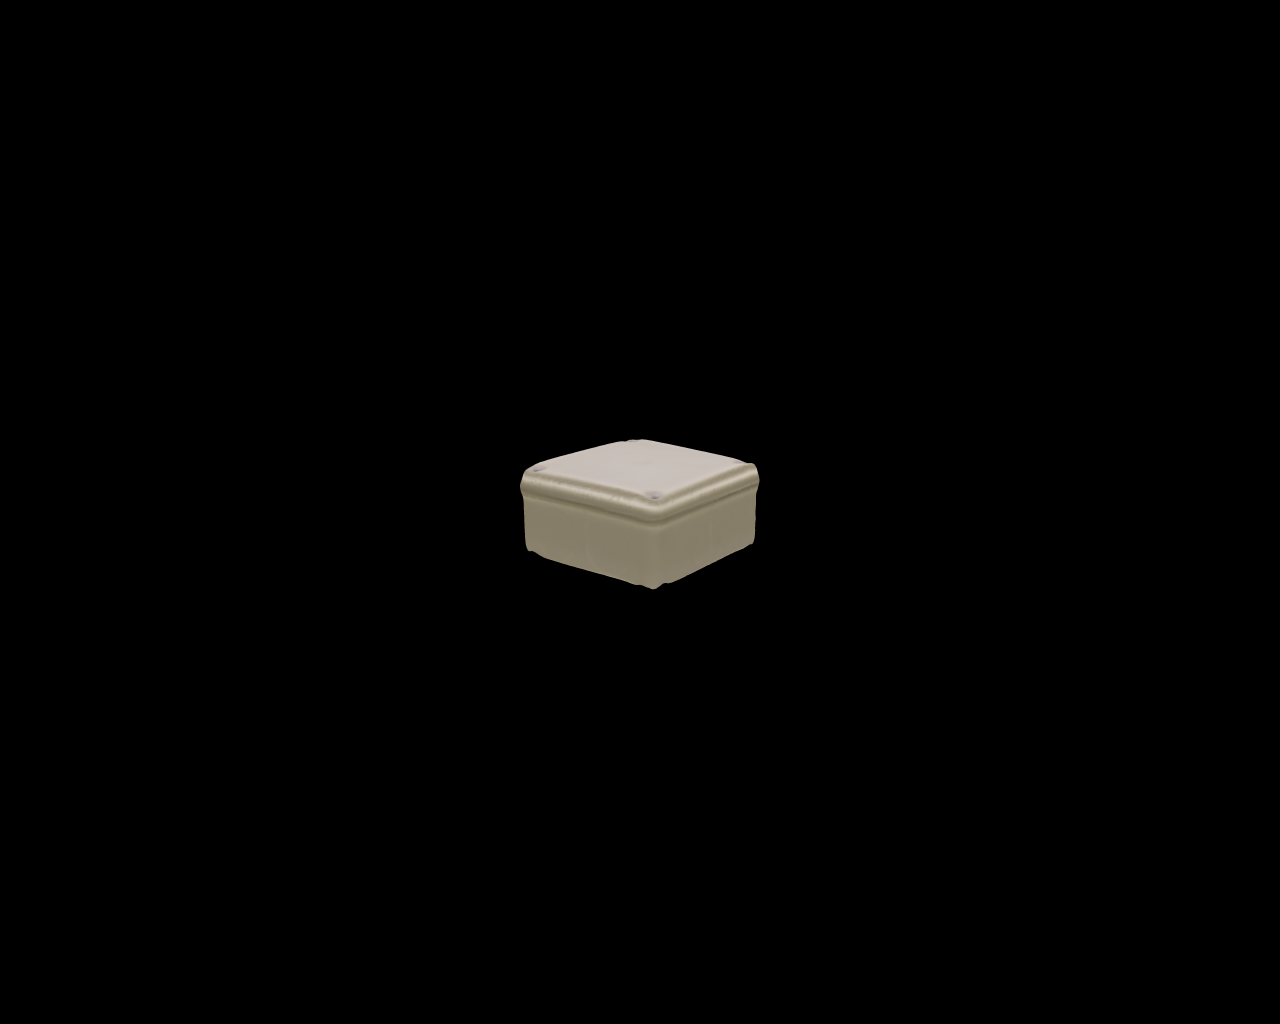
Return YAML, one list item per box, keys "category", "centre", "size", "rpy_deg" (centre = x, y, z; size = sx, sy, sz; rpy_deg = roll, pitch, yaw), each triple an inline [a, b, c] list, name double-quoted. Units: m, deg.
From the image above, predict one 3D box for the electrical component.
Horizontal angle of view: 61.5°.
- category: "electrical component"
  centre: [0.001, -0.003, 0.650]
  size: [0.109, 0.056, 0.109]
  rpy_deg: [14, 22, 38]
